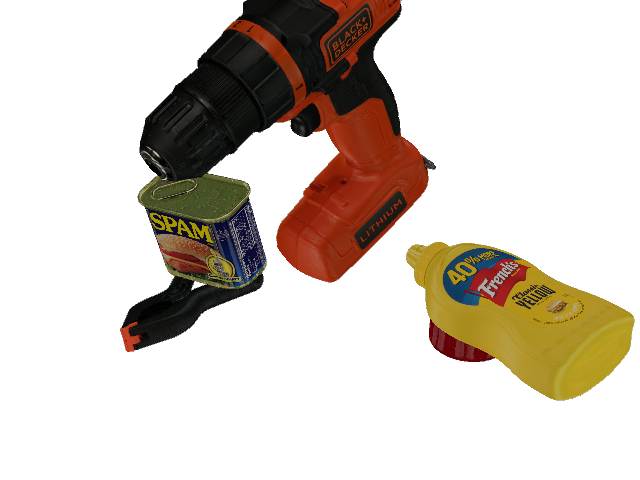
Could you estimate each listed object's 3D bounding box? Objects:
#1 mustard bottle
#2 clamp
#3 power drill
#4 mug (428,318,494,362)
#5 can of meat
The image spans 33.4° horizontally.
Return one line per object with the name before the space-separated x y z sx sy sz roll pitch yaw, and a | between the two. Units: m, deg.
mustard bottle | 0.141 0.049 0.838 0.096 0.058 0.192 -28 41 -31
clamp | -0.143 0.068 1.161 0.120 0.039 0.171 -6 25 33
power drill | -0.006 -0.058 0.592 0.057 0.184 0.187 36 -20 30
mug | 0.151 0.064 1.095 0.093 0.081 0.117 -3 28 -10
can of meat | -0.102 -0.009 0.942 0.102 0.084 0.057 14 45 31
